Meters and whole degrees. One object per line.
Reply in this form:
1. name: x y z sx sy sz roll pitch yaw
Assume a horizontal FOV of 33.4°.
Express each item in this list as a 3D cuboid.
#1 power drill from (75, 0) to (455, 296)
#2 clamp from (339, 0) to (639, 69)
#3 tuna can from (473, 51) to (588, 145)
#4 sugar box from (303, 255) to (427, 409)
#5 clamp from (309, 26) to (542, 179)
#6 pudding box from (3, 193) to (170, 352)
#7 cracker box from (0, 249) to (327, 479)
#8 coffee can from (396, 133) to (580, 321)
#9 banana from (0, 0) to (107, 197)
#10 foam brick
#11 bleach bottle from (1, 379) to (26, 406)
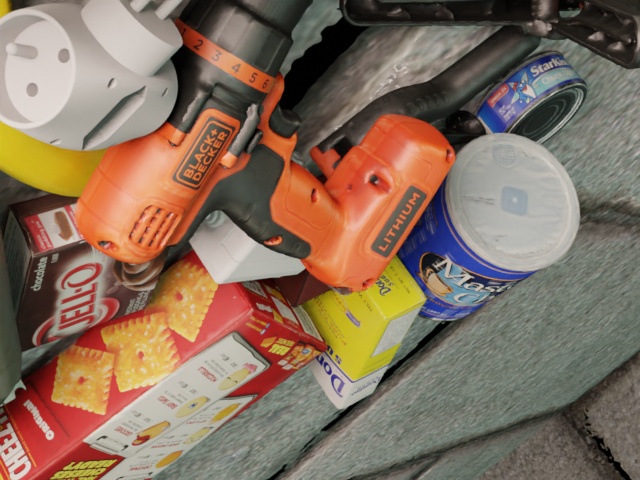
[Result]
1. power drill: -0.011 -0.056 0.536 0.187 0.057 0.184 23 105 -48
2. clamp: 0.116 -0.133 0.596 0.209 0.165 0.036 -37 136 -60
3. tuna can: 0.158 -0.100 0.802 0.086 0.034 0.086 -30 158 -13
4. sugar box: 0.023 0.061 0.862 0.048 0.093 0.176 -23 156 -26
5. clamp: 0.067 -0.076 0.715 0.171 0.039 0.120 -29 155 -18
6. pudding box: -0.134 0.013 0.602 0.089 0.039 0.114 -21 155 -32
7. cracker box: -0.118 0.102 0.774 0.214 0.072 0.164 -37 158 7
8. coffee can: 0.115 -0.006 0.804 0.102 0.103 0.140 -25 170 -25
9. banana: -0.122 -0.056 0.477 0.069 0.037 0.198 -32 159 -6
10. foam brick: -0.005 0.001 0.749 0.051 0.053 0.078 -25 156 -25
11. bleach bottle: -0.288 0.136 0.606 0.250 0.068 0.103 -31 162 -17
